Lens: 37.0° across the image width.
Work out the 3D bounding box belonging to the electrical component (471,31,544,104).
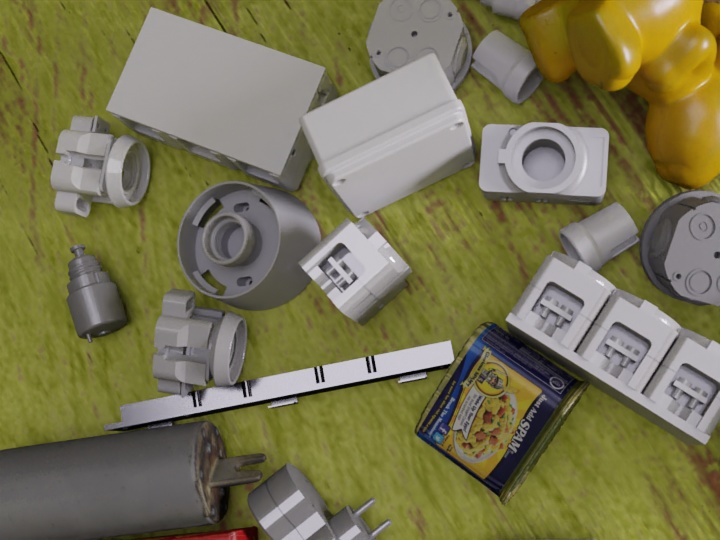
[{"bbox_3d":[0.113,-0.154,0.814,0.046,0.040,0.040,40,89,18],"label":"electrical component"}]

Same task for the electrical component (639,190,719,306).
[{"bbox_3d":[0.241,-0.014,0.753,0.080,0.051,0.080,0,99,-2],"label":"electrical component"}]

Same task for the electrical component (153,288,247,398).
[{"bbox_3d":[-0.119,0.057,0.809,0.057,0.058,0.078,8,105,7],"label":"electrical component"}]

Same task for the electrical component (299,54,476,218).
[{"bbox_3d":[0.023,-0.095,0.785,0.109,0.108,0.056,-25,75,5],"label":"electrical component"}]

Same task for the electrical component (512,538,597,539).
[{"bbox_3d":[0.120,0.218,0.741,0.096,0.061,0.061,-3,80,9],"label":"electrical component"}]

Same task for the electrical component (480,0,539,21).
[{"bbox_3d":[0.108,-0.213,0.827,0.061,0.035,0.035,17,84,15],"label":"electrical component"}]

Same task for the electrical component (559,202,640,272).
[{"bbox_3d":[0.175,-0.023,0.782,0.046,0.040,0.040,-30,77,-1],"label":"electrical component"}]

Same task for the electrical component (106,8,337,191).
[{"bbox_3d":[-0.104,-0.131,0.836,0.150,0.062,0.089,21,85,12],"label":"electrical component"}]

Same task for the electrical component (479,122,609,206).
[{"bbox_3d":[0.135,-0.077,0.787,0.089,0.056,0.050,4,86,11],"label":"electrical component"}]

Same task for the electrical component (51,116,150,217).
[{"bbox_3d":[-0.202,-0.080,0.848,0.057,0.058,0.078,8,82,14],"label":"electrical component"}]

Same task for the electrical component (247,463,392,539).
[{"bbox_3d":[-0.012,0.195,0.772,0.074,0.052,0.138,-39,76,2],"label":"electrical component"}]

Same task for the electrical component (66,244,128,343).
[{"bbox_3d":[-0.210,0.018,0.842,0.040,0.040,0.078,-22,78,6],"label":"electrical component"}]

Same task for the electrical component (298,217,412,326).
[{"bbox_3d":[0.000,0.000,0.783,0.056,0.089,0.050,-42,77,1],"label":"electrical component"}]

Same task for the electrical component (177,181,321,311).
[{"bbox_3d":[-0.088,-0.020,0.827,0.099,0.064,0.099,-4,81,23],"label":"electrical component"}]

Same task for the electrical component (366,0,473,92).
[{"bbox_3d":[0.045,-0.171,0.822,0.080,0.051,0.080,-2,81,10],"label":"electrical component"}]

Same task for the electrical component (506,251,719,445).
[{"bbox_3d":[0.182,0.053,0.742,0.150,0.089,0.061,32,87,13],"label":"electrical component"}]
